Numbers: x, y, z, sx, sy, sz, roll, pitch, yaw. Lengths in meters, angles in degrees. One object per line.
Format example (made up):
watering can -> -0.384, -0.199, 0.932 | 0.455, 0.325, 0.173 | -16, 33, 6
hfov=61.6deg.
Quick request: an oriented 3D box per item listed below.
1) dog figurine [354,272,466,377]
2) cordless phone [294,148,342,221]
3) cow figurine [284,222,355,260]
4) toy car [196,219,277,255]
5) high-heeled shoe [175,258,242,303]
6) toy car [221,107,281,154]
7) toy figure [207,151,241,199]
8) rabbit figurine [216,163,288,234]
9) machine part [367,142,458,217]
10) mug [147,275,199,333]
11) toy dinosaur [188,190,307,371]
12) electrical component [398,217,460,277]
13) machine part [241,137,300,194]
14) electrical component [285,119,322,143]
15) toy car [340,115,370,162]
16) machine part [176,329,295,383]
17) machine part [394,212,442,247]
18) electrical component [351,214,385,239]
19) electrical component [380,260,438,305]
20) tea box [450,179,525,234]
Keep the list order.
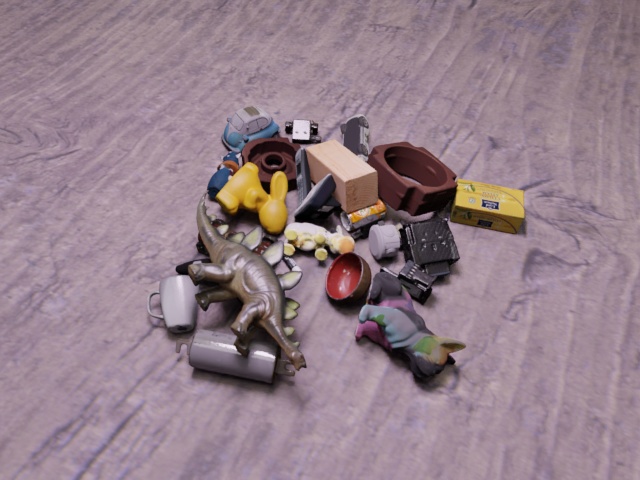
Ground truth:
dog figurine -> 0.189, 0.177, 1.106 | 0.219, 0.108, 0.191 | 21, 50, 7
cordless phone -> -0.019, -0.147, 1.297 | 0.089, 0.146, 0.184 | -4, 78, -21
cow figurine -> -0.002, -0.002, 1.256 | 0.167, 0.068, 0.098 | 8, 23, 1
toy car -> -0.191, 0.008, 1.240 | 0.202, 0.053, 0.089 | 17, 49, 18
high-heeled shoe -> -0.200, 0.115, 1.167 | 0.249, 0.086, 0.145 | -2, 78, 14
toy car -> -0.189, -0.310, 1.470 | 0.162, 0.102, 0.109 | -27, 59, -20
toy figure -> -0.245, -0.169, 1.383 | 0.064, 0.057, 0.154 | 17, 48, 2
rabbit figurine -> -0.143, -0.092, 1.296 | 0.173, 0.122, 0.162 | 43, 75, 1
machine part -> 0.225, -0.154, 1.349 | 0.201, 0.087, 0.202 | -16, 54, -38
mug -> -0.305, 0.138, 1.120 | 0.110, 0.080, 0.107 | -7, 61, -9
toy dinosaur -> -0.159, 0.068, 1.084 | 0.198, 0.105, 0.472 | -28, 62, -29
electrical component -> 0.254, 0.021, 1.238 | 0.115, 0.058, 0.134 | -11, 75, -9
machine part -> -0.122, -0.197, 1.413 | 0.179, 0.056, 0.179 | 2, 52, -3
electrical component -> -0.048, -0.309, 1.517 | 0.102, 0.045, 0.078 | -3, 80, -3
toy car -> 0.096, -0.268, 1.473 | 0.074, 0.056, 0.202 | -19, 46, 27
machine part -> -0.166, 0.227, 1.057 | 0.243, 0.079, 0.079 | 11, 52, 5
machine part -> 0.237, -0.027, 1.313 | 0.139, 0.039, 0.084 | -20, 47, -16
electrical component -> 0.117, -0.035, 1.292 | 0.094, 0.063, 0.021 | -22, 56, -21
electrical component -> 0.195, 0.086, 1.197 | 0.119, 0.074, 0.048 | 28, 56, 21
tea box -> 0.419, -0.085, 1.350 | 0.170, 0.068, 0.098 | 11, 51, 4
